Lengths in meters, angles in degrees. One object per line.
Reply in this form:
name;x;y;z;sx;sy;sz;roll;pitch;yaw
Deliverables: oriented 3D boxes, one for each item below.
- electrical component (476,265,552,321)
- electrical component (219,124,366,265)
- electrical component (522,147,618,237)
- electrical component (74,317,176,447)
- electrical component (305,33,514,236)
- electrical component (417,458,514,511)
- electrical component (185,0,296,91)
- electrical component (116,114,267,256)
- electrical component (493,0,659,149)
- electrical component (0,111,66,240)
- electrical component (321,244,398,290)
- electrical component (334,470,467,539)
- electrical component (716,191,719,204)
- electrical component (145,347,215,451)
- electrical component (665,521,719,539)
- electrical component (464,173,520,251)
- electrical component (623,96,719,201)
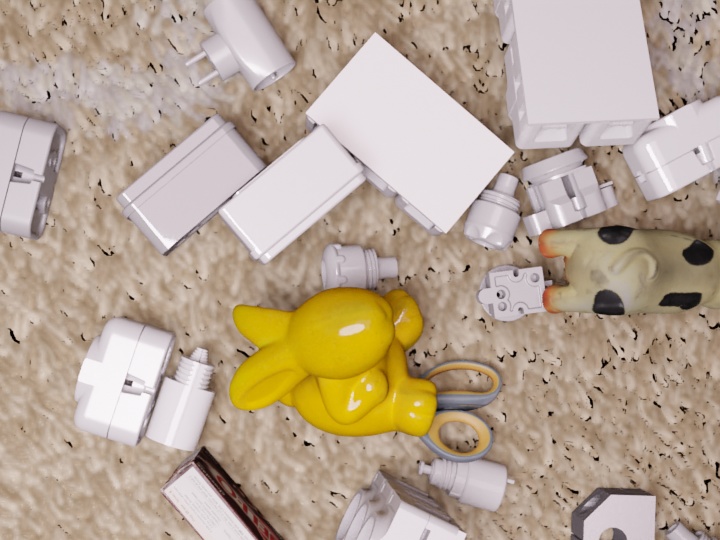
electrical component;0.127;0.019;0.903;0.066;0.055;0.048;-7;88;-5
electrical component;-0.056;-0.058;0.864;0.109;0.109;0.056;-40;94;-5
electrical component;0.171;-0.068;0.910;0.078;0.058;0.057;-21;92;-8
electrical component;-0.194;0.088;0.876;0.059;0.054;0.095;18;86;-4
electrical component;0.038;-0.109;0.898;0.150;0.062;0.089;40;85;-2
electrical component;0.087;0.175;0.902;0.078;0.040;0.040;15;87;-4
electrical component;-0.107;-0.184;0.899;0.079;0.044;0.077;-33;91;-5
electrical component;-0.137;-0.069;0.875;0.113;0.078;0.057;-41;94;-5
electrical component;0.174;-0.197;0.896;0.105;0.060;0.186;-3;74;-5
electrical component;-0.283;-0.078;0.875;0.059;0.054;0.095;13;87;-4
electrical component;0.000;0.000;0.901;0.062;0.048;0.048;-4;88;-12
electrical component;0.023;0.217;0.839;0.062;0.150;0.089;26;86;-4
electrical component;0.376;-0.118;0.897;0.060;0.105;0.186;20;85;39
electrical component;-0.143;0.103;0.884;0.043;0.043;0.081;19;86;-4
electrical component;0.288;0.242;0.914;0.048;0.048;0.062;-44;85;-5
electrical component;0.116;-0.051;0.912;0.043;0.043;0.062;21;85;-3
electrical component;0.279;-0.107;0.922;0.095;0.054;0.059;-28;90;-5
